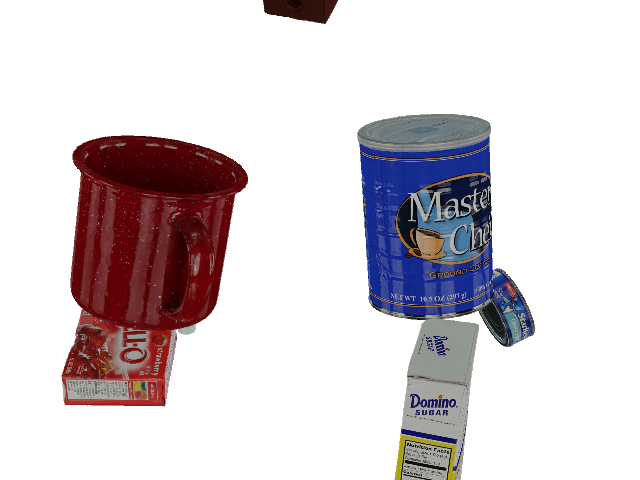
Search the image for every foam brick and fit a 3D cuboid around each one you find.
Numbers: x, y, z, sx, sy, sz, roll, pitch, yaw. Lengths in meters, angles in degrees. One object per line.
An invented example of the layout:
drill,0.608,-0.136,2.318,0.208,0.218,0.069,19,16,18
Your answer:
foam brick,-0.014,-0.213,0.811,0.053,0.051,0.078,12,-35,13

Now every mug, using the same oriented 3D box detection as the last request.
mug,-0.085,0.001,0.570,0.093,0.081,0.117,-3,26,-32

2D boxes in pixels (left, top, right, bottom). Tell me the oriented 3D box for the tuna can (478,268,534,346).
tuna can,0.205,0.077,1.208,0.033,0.086,0.086,-26,4,-7

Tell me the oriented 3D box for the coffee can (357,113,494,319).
coffee can,0.085,-0.021,0.844,0.103,0.140,0.103,-4,18,1

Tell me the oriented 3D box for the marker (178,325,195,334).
marker,-0.144,0.043,1.102,0.020,0.121,0.020,-2,30,1

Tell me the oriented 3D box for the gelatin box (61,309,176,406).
gelatin box,-0.147,0.085,0.793,0.073,0.030,0.089,1,31,-1

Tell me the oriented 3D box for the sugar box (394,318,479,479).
sugar box,0.076,0.151,0.739,0.048,0.176,0.093,6,21,11
